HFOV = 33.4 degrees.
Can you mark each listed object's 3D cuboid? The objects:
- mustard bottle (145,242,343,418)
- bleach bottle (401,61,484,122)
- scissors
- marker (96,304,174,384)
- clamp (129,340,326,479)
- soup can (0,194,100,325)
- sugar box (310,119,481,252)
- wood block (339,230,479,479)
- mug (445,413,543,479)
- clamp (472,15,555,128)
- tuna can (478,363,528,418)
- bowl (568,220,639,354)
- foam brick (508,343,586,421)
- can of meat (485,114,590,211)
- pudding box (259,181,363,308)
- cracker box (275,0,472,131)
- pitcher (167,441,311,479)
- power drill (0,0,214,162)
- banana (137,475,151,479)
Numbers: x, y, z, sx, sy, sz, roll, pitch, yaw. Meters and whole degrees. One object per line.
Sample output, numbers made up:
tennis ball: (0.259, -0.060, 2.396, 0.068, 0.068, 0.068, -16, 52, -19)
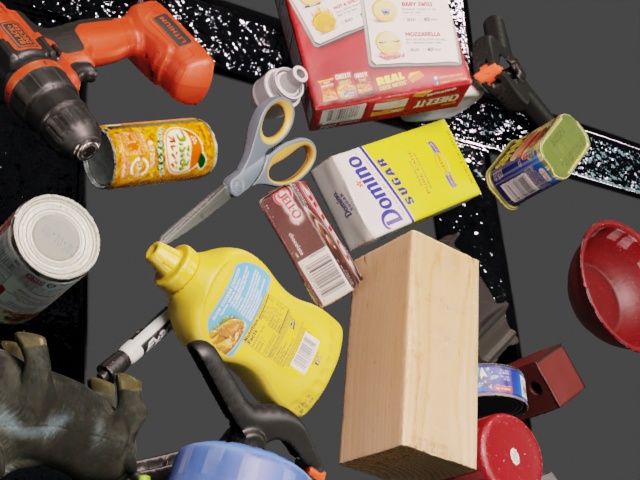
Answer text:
mustard bottle: (-0.068, 0.062, 0.886, 0.191, 0.058, 0.096, 41, 63, -29)
bleach bottle: (0.088, -0.256, 1.181, 0.102, 0.068, 0.251, -11, 74, -43)
scissors: (-0.077, -0.070, 0.972, 0.201, 0.016, 0.096, -25, 114, -42)
marker: (-0.139, 0.077, 0.871, 0.020, 0.020, 0.120, 52, 48, -6)
clamp: (-0.063, 0.152, 0.860, 0.171, 0.039, 0.120, 20, 95, -34)
soup can: (-0.213, 0.015, 0.786, 0.068, 0.102, 0.068, 17, 60, -31)
sugar box: (0.081, -0.059, 1.091, 0.175, 0.048, 0.093, -23, 84, -43)
wood block: (0.085, 0.110, 0.983, 0.090, 0.091, 0.206, 24, 56, -29)
mug: (0.145, 0.215, 0.986, 0.117, 0.082, 0.093, -38, 95, -42)
clamp: (0.220, -0.181, 1.223, 0.164, 0.036, 0.209, 59, 22, -2)
tuna can: (0.155, 0.148, 1.024, 0.086, 0.086, 0.034, 18, 57, -31)
bowl: (0.336, 0.061, 1.227, 0.161, 0.055, 0.162, 17, 60, -32)
foam brick: (0.216, 0.146, 1.078, 0.051, 0.078, 0.053, -25, 84, -42)
can of meat: (0.248, -0.090, 1.211, 0.057, 0.084, 0.102, 50, 48, -8)
pudding box: (-0.006, 0.001, 0.970, 0.113, 0.039, 0.090, 61, 10, 0)
cracker box: (0.044, -0.228, 1.087, 0.164, 0.072, 0.214, -12, 75, -11)
pitcher: (-0.076, 0.276, 0.748, 0.145, 0.149, 0.242, 23, 60, -15)
power drill: (-0.181, -0.140, 0.881, 0.187, 0.057, 0.184, -15, 54, -45)
banana: (-0.185, 0.241, 0.746, 0.197, 0.037, 0.069, -27, 81, -42)
